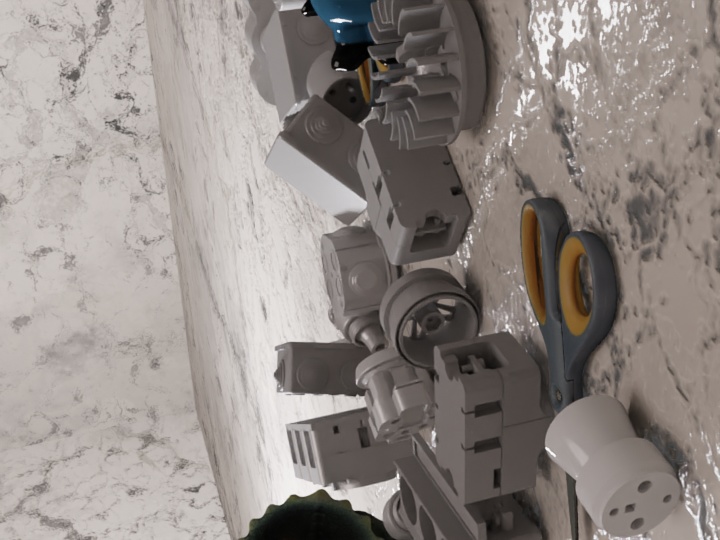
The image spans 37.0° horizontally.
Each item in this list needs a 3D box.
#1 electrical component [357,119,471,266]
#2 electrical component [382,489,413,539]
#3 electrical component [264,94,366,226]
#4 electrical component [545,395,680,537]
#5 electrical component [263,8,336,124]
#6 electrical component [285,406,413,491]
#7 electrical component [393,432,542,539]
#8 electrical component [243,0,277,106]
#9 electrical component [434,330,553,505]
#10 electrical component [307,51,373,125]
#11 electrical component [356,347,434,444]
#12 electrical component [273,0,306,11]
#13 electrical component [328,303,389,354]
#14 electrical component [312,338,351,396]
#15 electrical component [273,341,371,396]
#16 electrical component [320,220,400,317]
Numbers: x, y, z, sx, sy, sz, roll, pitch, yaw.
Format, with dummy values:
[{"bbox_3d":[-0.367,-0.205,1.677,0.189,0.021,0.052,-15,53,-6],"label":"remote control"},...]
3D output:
[{"bbox_3d":[0.034,-0.054,0.735,0.055,0.050,0.089,104,152,-58],"label":"electrical component"},{"bbox_3d":[0.044,0.204,0.909,0.062,0.043,0.043,111,146,-63],"label":"electrical component"},{"bbox_3d":[-0.023,-0.087,0.859,0.100,0.048,0.100,36,165,-4],"label":"electrical component"},{"bbox_3d":[0.120,0.093,0.514,0.055,0.045,0.045,-120,24,-53],"label":"electrical component"},{"bbox_3d":[-0.051,-0.187,0.980,0.100,0.048,0.099,162,97,-76],"label":"electrical component"},{"bbox_3d":[-0.010,0.164,0.998,0.150,0.089,0.061,147,111,-75],"label":"electrical component"},{"bbox_3d":[0.073,0.169,0.725,0.121,0.063,0.078,-132,34,-65],"label":"electrical component"},{"bbox_3d":[-0.082,-0.228,1.064,0.073,0.052,0.138,-125,27,-59],"label":"electrical component"},{"bbox_3d":[0.080,0.088,0.649,0.050,0.056,0.089,-123,26,-57],"label":"electrical component"},{"bbox_3d":[-0.021,-0.153,0.897,0.081,0.043,0.043,-122,25,-57],"label":"electrical component"},{"bbox_3d":[0.030,0.097,0.856,0.078,0.058,0.057,104,149,-60],"label":"electrical component"},{"bbox_3d":[-0.039,-0.229,0.864,0.044,0.065,0.044,169,90,-76],"label":"electrical component"},{"bbox_3d":[0.004,0.048,0.954,0.062,0.048,0.048,54,154,38],"label":"electrical component"},{"bbox_3d":[-0.031,0.103,1.125,0.055,0.047,0.055,169,90,-76],"label":"electrical component"},{"bbox_3d":[-0.032,0.095,1.022,0.100,0.100,0.048,152,120,-76],"label":"electrical component"},{"bbox_3d":[0.000,0.000,0.912,0.080,0.051,0.080,169,90,-76],"label":"electrical component"}]
